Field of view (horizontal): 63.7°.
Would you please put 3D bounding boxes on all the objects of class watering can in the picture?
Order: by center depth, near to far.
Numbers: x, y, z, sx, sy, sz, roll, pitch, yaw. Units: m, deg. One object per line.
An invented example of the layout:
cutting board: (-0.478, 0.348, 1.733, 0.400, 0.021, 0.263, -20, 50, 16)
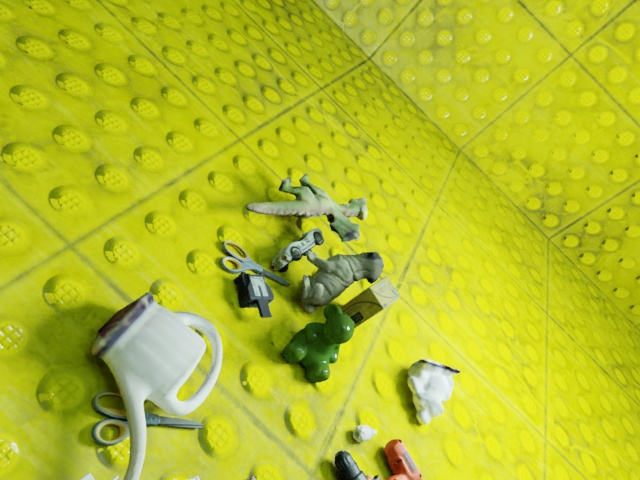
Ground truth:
watering can: (-0.299, 0.229, 0.896, 0.224, 0.102, 0.354, 41, 31, -6)

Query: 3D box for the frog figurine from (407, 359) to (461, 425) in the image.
frog figurine: (0.285, 0.400, 1.353, 0.136, 0.123, 0.161, 29, 75, -37)

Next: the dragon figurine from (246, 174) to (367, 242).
dragon figurine: (0.004, -0.071, 1.407, 0.245, 0.120, 0.415, 30, 29, 22)
